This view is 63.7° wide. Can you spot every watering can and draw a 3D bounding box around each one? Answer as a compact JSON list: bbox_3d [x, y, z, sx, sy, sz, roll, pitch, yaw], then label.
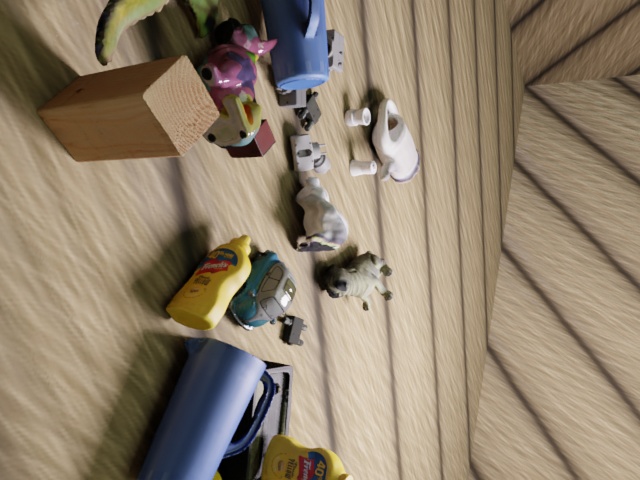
[{"bbox_3d":[0.208,-0.243,1.455,0.220,0.103,0.356,53,34,-44],"label":"watering can"}]

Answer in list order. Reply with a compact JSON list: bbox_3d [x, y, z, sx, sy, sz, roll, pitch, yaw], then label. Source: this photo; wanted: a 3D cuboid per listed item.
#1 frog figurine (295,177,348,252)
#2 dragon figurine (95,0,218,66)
[{"bbox_3d":[0.004,-0.058,1.158,0.135,0.123,0.162,100,-6,-72],"label":"frog figurine"},{"bbox_3d":[-0.223,-0.409,0.798,0.241,0.122,0.414,29,68,-64],"label":"dragon figurine"}]
